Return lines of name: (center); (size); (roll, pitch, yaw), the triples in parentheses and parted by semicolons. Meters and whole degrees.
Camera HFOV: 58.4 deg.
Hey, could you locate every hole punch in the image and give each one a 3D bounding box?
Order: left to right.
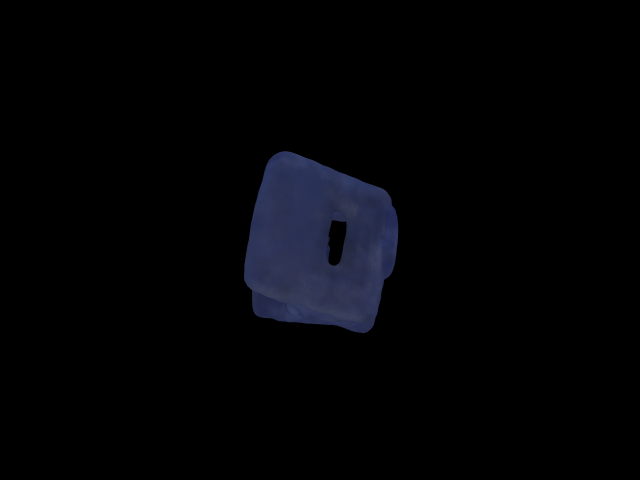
hole punch: (0.004, 0.001, 0.400); (0.101, 0.091, 0.109); (8, 66, 4)
